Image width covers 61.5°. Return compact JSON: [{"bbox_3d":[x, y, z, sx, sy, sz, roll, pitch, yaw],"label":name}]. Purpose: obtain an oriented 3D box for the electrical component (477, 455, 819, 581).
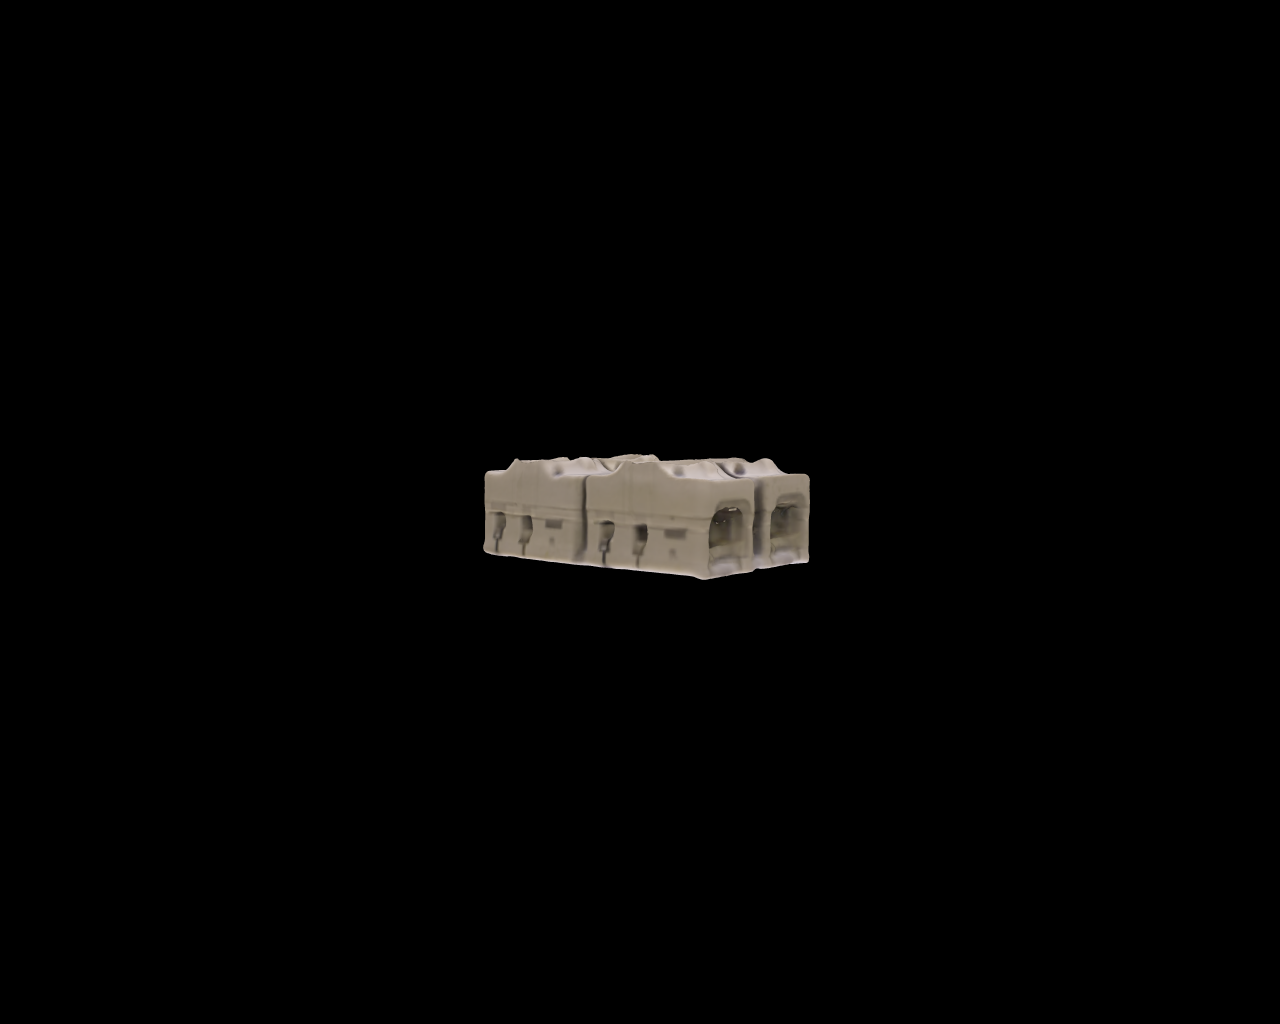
[{"bbox_3d":[0.001,-0.003,0.650,0.186,0.060,0.105,4,6,43],"label":"electrical component"}]
